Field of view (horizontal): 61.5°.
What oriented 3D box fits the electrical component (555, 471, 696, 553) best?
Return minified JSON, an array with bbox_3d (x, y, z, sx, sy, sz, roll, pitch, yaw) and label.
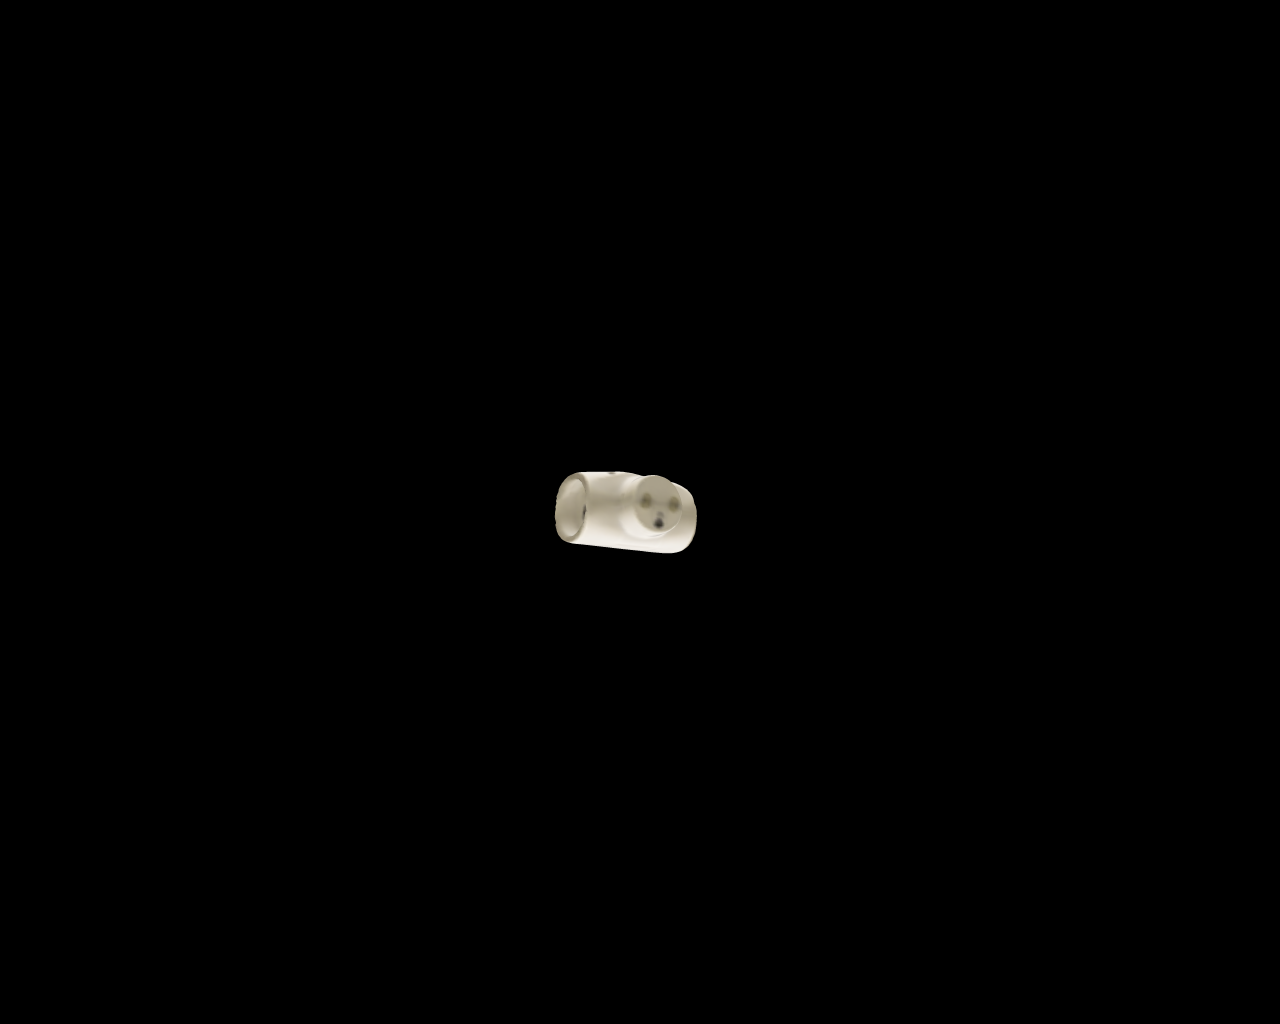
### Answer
[{"bbox_3d":[0.001,-0.003,0.650,0.077,0.043,0.079,7,-14,-30],"label":"electrical component"}]
